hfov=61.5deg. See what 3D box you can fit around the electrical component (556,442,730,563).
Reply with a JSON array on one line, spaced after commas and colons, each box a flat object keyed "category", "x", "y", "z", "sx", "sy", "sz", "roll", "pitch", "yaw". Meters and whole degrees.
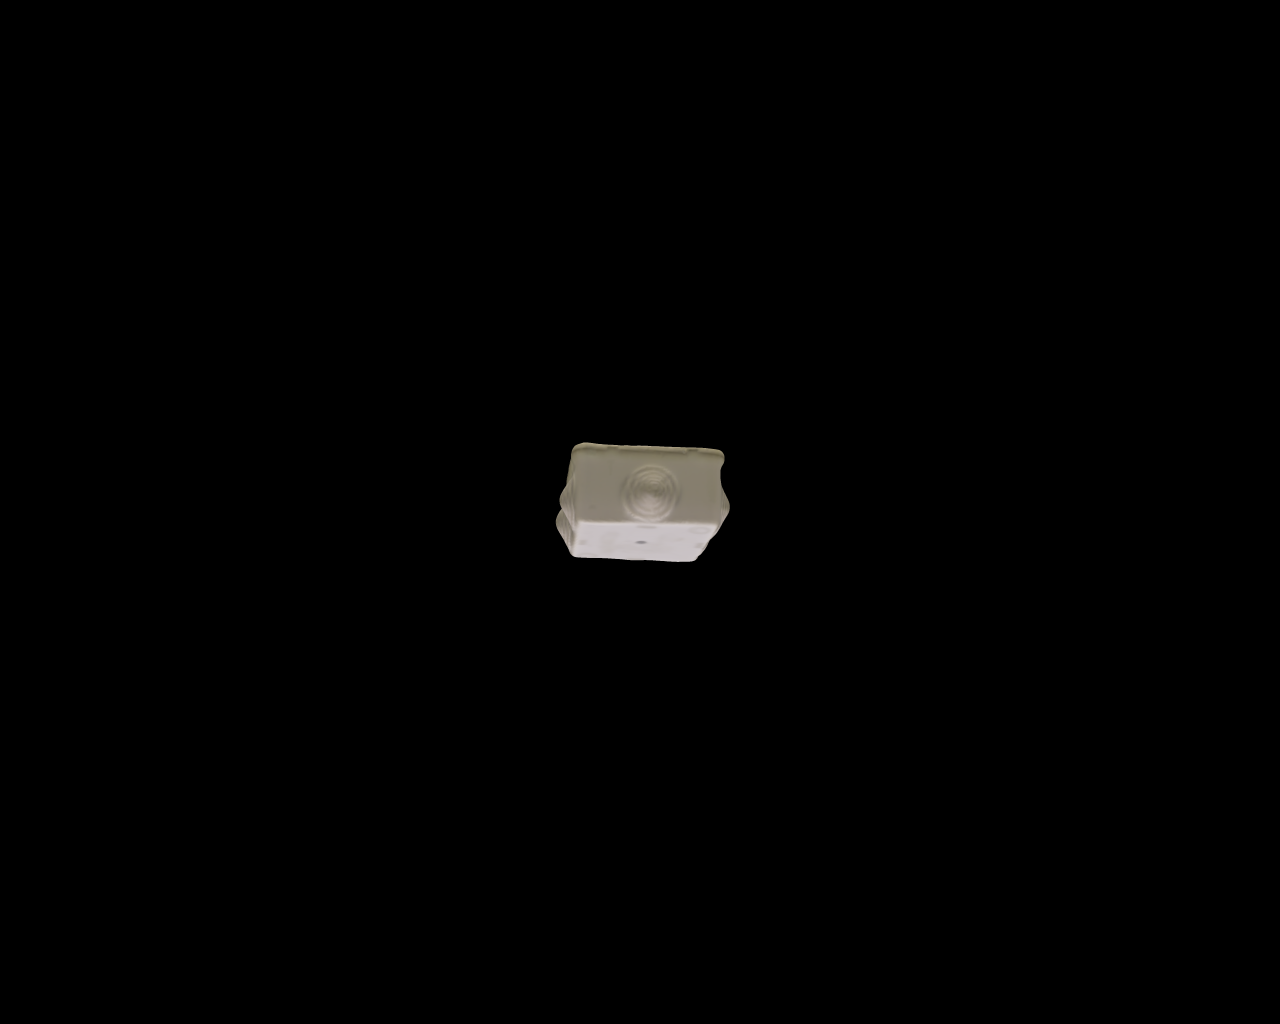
[{"category": "electrical component", "x": 0.001, "y": -0.003, "z": 0.650, "sx": 0.100, "sy": 0.048, "sz": 0.099, "roll": 2, "pitch": -18, "yaw": -7}]
